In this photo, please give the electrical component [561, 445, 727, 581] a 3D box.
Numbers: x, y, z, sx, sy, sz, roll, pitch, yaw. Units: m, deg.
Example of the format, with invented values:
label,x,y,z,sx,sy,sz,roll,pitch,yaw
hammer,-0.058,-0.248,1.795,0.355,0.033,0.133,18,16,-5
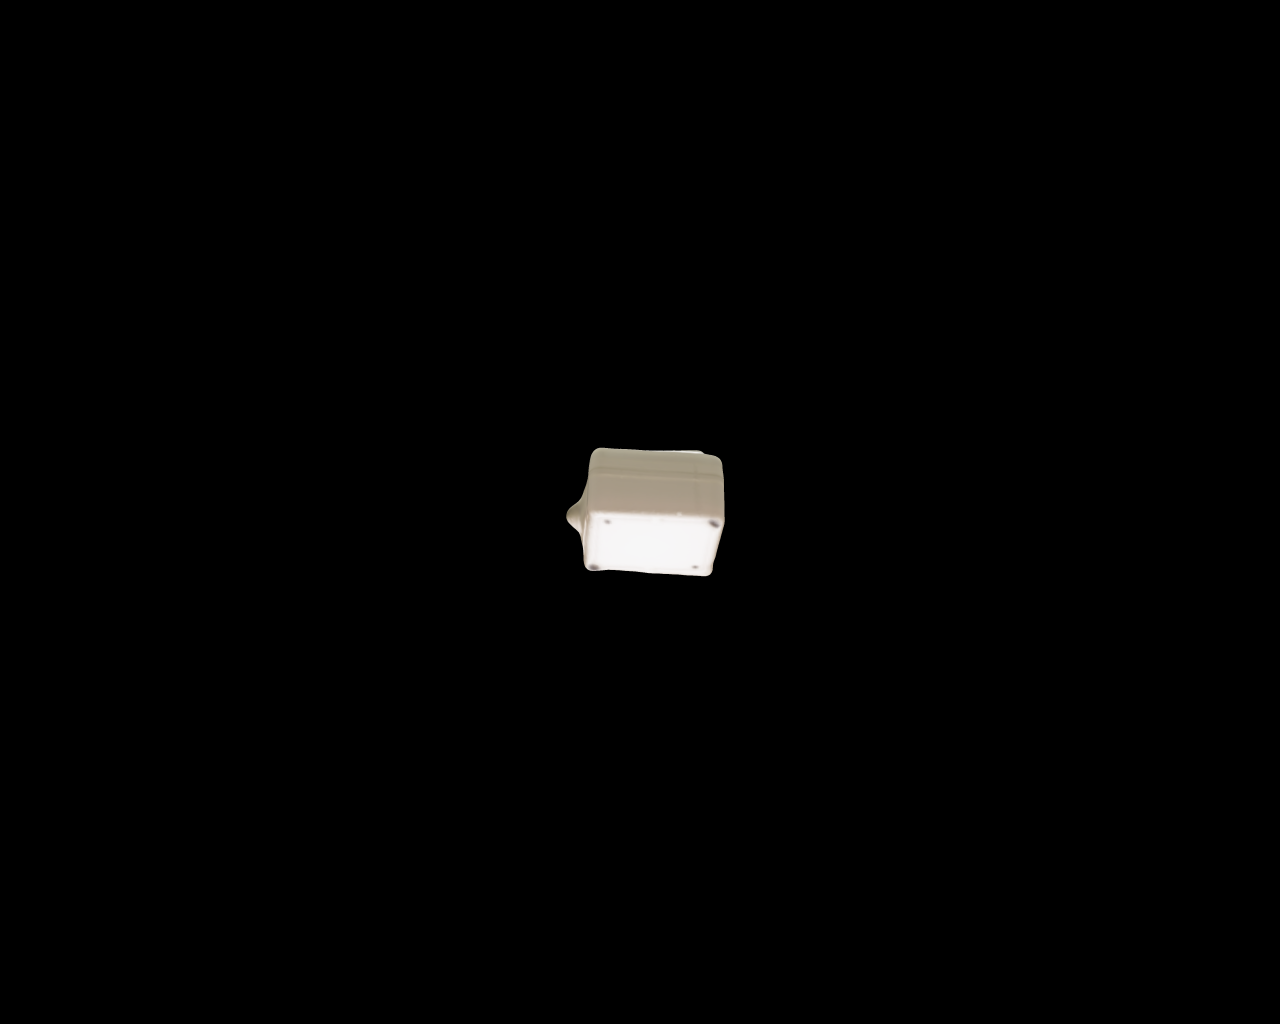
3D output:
label,x,y,z,sx,sy,sz,roll,pitch,yaw
electrical component,0.001,-0.003,0.650,0.096,0.061,0.061,4,-39,-4
